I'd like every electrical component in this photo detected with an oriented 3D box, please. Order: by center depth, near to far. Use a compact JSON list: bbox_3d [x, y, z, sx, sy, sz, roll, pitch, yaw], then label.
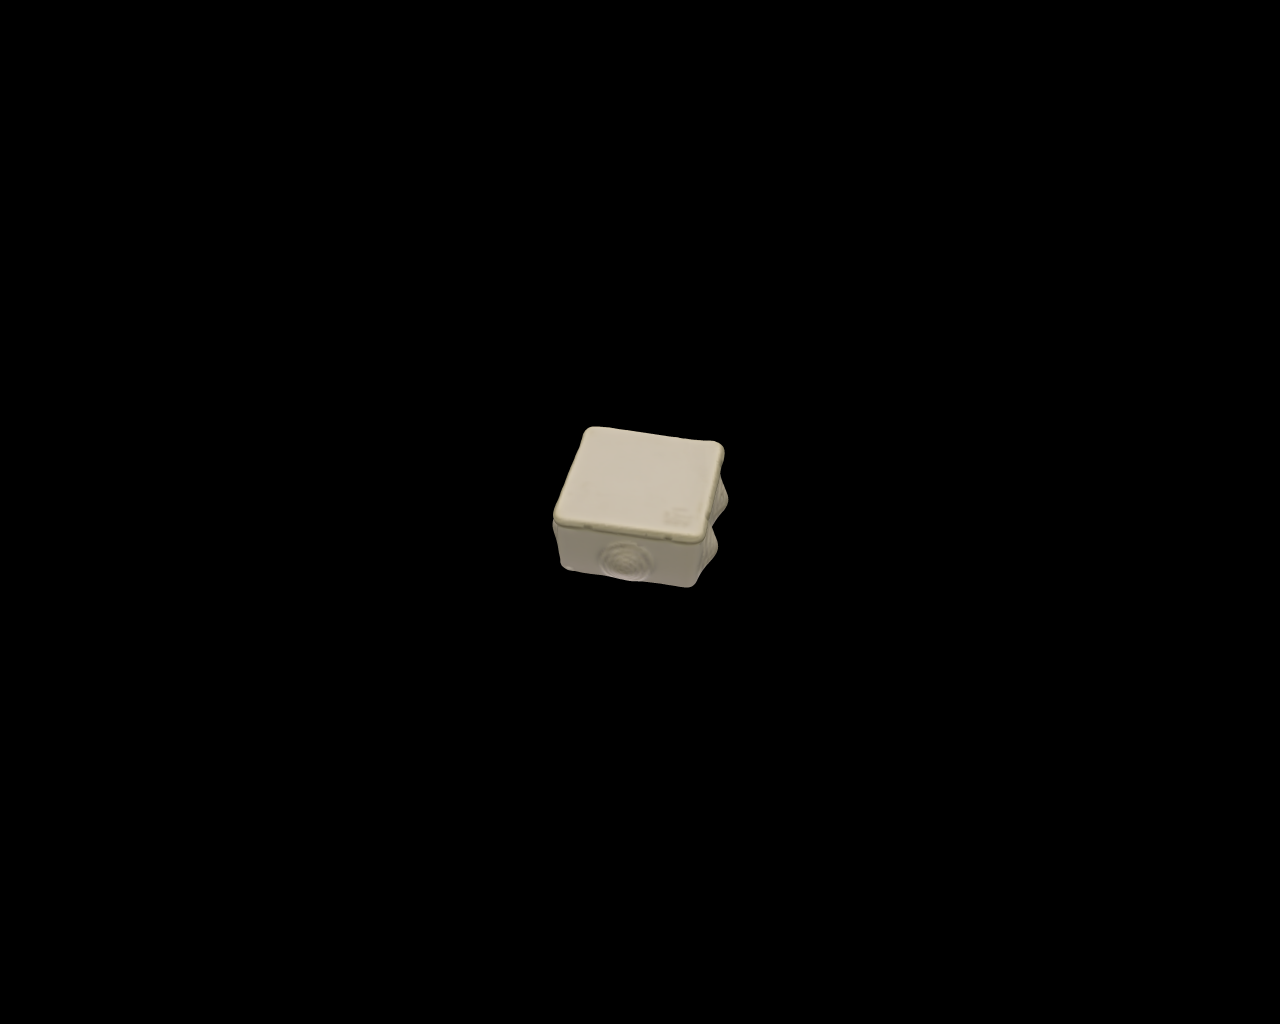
[{"bbox_3d":[0.001,-0.003,0.650,0.100,0.048,0.100,8,44,8],"label":"electrical component"}]
